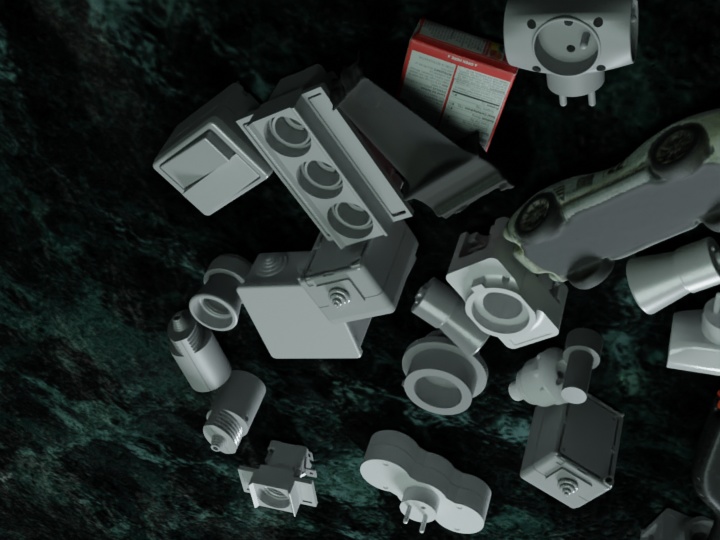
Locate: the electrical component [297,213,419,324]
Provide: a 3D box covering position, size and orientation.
[{"bbox_3d":[0.000,0.000,0.839,0.062,0.096,0.061,-13,128,33],"label":"electrical component"}]

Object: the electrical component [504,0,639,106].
[{"bbox_3d":[0.135,-0.136,0.681,0.077,0.044,0.079,3,134,20],"label":"electrical component"}]

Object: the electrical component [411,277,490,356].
[{"bbox_3d":[0.076,0.036,0.886,0.065,0.044,0.044,33,137,-4],"label":"electrical component"}]

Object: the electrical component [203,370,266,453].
[{"bbox_3d":[-0.126,0.142,1.050,0.043,0.081,0.043,12,137,12],"label":"electrical component"}]

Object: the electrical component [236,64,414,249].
[{"bbox_3d":[-0.021,-0.084,0.787,0.079,0.063,0.121,-15,126,35],"label":"electrical component"}]

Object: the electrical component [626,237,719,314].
[{"bbox_3d":[0.234,0.002,0.784,0.065,0.044,0.044,-24,121,33],"label":"electrical component"}]

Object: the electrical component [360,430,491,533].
[{"bbox_3d":[0.061,0.222,1.058,0.138,0.073,0.052,32,137,-10],"label":"electrical component"}]

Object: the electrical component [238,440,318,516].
[{"bbox_3d":[-0.081,0.214,1.117,0.081,0.063,0.042,9,136,15],"label":"electrical component"}]

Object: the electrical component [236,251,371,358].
[{"bbox_3d":[-0.045,0.029,0.923,0.100,0.048,0.099,-2,132,25],"label":"electrical component"}]

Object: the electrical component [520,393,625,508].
[{"bbox_3d":[0.179,0.157,0.923,0.062,0.096,0.061,32,138,-10],"label":"electrical component"}]

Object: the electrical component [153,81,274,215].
[{"bbox_3d":[-0.111,-0.087,0.825,0.096,0.061,0.062,-27,119,40],"label":"electrical component"}]

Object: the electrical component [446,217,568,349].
[{"bbox_3d":[0.114,0.014,0.835,0.050,0.055,0.089,-23,121,38],"label":"electrical component"}]

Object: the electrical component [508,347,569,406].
[{"bbox_3d":[0.153,0.095,0.912,0.048,0.048,0.062,39,142,-17],"label":"electrical component"}]

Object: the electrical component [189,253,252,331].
[{"bbox_3d":[-0.119,0.019,0.940,0.045,0.055,0.045,12,137,11],"label":"electrical component"}]

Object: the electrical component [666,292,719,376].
[{"bbox_3d":[0.275,0.046,0.807,0.077,0.044,0.079,8,136,15],"label":"electrical component"}]

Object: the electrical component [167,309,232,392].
[{"bbox_3d":[-0.157,0.073,1.021,0.043,0.043,0.081,-2,133,25],"label":"electrical component"}]

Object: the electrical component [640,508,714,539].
[{"bbox_3d":[0.302,0.305,0.982,0.089,0.150,0.061,23,139,0],"label":"electrical component"}]
